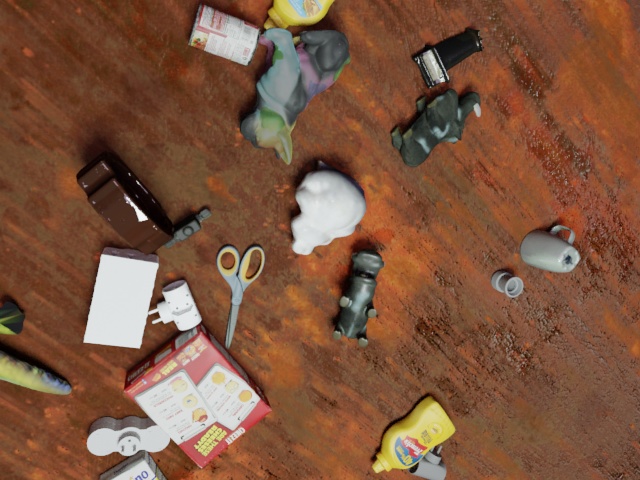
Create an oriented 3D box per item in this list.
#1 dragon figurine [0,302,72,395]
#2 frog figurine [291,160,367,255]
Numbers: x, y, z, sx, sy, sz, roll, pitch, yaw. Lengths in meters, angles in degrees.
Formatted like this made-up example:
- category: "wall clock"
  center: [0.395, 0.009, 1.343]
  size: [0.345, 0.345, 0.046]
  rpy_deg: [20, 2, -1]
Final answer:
- category: "dragon figurine"
  center: [-0.607, 0.166, 0.787]
  size: [0.242, 0.125, 0.402]
  rpy_deg: [-21, 126, 9]
- category: "frog figurine"
  center: [0.003, -0.046, 0.921]
  size: [0.161, 0.123, 0.135]
  rpy_deg: [-55, 131, -12]
